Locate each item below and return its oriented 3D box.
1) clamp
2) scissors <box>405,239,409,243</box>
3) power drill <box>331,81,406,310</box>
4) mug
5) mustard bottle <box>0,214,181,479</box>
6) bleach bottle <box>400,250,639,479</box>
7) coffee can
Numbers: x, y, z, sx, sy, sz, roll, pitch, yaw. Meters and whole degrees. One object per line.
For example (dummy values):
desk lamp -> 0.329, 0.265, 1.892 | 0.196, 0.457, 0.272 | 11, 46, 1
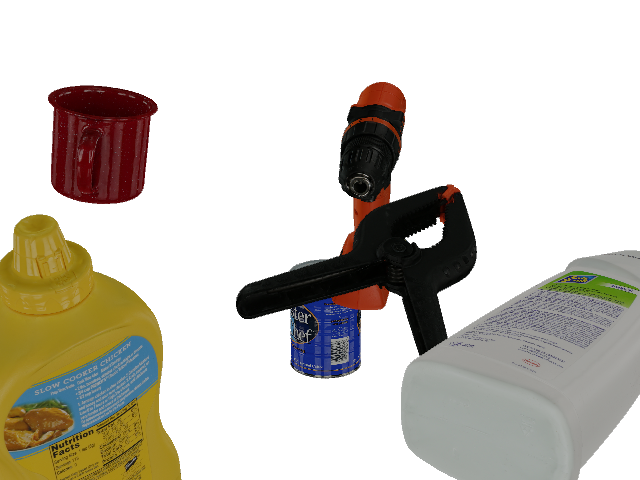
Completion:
clamp -> 0.063, 0.026, 0.784 | 0.165, 0.036, 0.209 | 25, 43, 27
scissors -> 0.069, 0.032, 1.275 | 0.201, 0.016, 0.096 | -11, 41, -42
power drill -> 0.045, -0.032, 0.980 | 0.057, 0.188, 0.184 | 9, 32, 7
mug -> -0.192, -0.078, 0.921 | 0.093, 0.081, 0.117 | 7, 23, -6
mustard bottle -> -0.118, 0.072, 0.502 | 0.096, 0.192, 0.058 | -26, 42, -31
bleach bottle -> 0.154, 0.059, 0.616 | 0.103, 0.068, 0.250 | 16, 27, 36
coffee can -> 0.007, 0.109, 1.509 | 0.103, 0.140, 0.103 | 0, 19, 0
